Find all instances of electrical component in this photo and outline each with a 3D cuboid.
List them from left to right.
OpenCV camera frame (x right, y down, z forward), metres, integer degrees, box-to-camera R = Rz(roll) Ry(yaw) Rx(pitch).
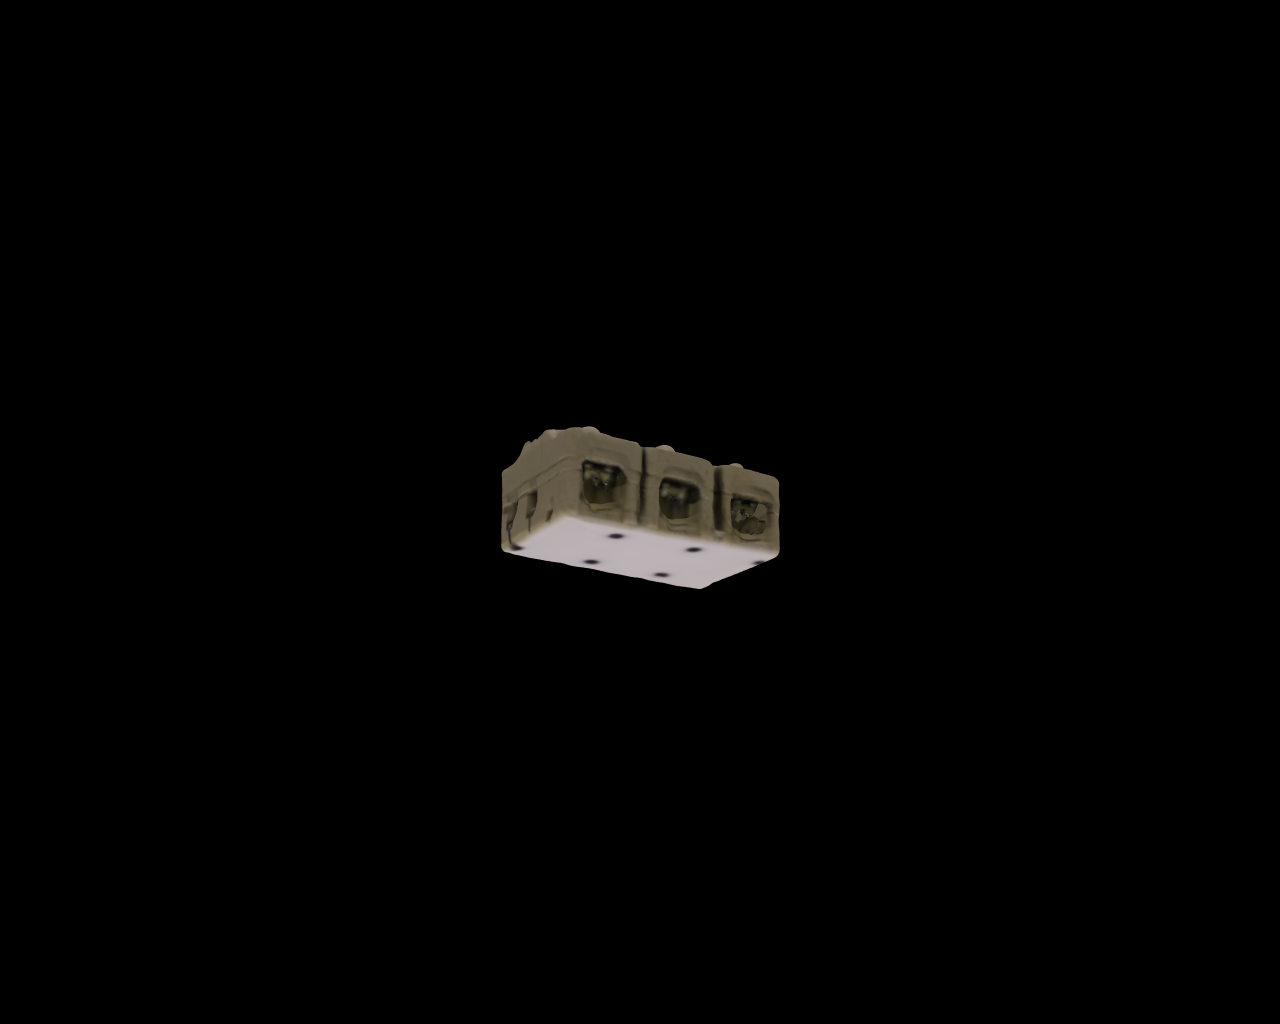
[{"bbox_3d":[0.001,-0.003,0.650,0.150,0.062,0.089,12,-23,-31],"label":"electrical component"}]
